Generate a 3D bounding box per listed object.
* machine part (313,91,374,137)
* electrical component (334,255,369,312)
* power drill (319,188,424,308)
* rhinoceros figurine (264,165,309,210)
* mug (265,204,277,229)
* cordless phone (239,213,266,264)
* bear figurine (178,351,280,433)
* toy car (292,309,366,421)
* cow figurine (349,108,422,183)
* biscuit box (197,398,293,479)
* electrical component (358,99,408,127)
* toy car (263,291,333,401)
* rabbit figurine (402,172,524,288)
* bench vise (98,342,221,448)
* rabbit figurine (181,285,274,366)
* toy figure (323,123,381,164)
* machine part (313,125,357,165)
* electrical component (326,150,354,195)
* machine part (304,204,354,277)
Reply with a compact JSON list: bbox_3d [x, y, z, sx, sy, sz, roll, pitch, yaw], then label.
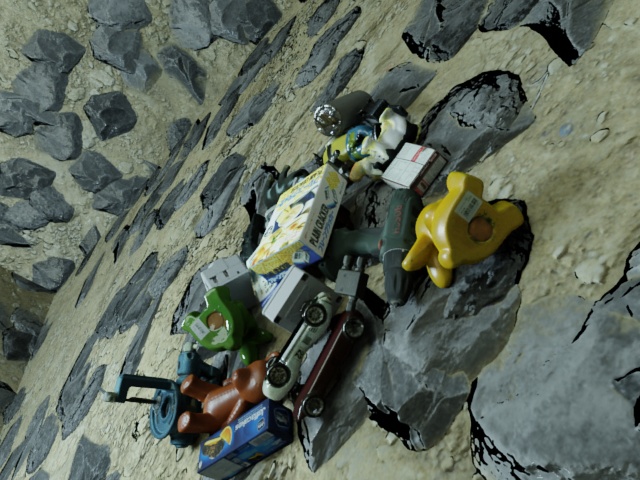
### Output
[{"bbox_3d":[0.060,-0.299,1.265,0.079,0.079,0.243,-29,6,39],"label":"machine part"},{"bbox_3d":[0.050,0.072,0.889,0.063,0.021,0.094,2,77,53],"label":"electrical component"},{"bbox_3d":[0.092,0.023,0.944,0.207,0.086,0.232,-23,41,51],"label":"power drill"},{"bbox_3d":[-0.081,-0.130,1.379,0.190,0.073,0.112,-20,42,47],"label":"rhinoceros figurine"},{"bbox_3d":[-0.068,-0.045,1.242,0.107,0.109,0.081,-34,27,9],"label":"mug"},{"bbox_3d":[-0.173,0.036,1.354,0.184,0.088,0.147,-48,27,36],"label":"cordless phone"},{"bbox_3d":[-0.160,0.282,1.000,0.196,0.132,0.120,-44,35,31],"label":"bear figurine"},{"bbox_3d":[0.016,0.206,0.885,0.202,0.053,0.089,-62,14,-13],"label":"toy car"},{"bbox_3d":[0.133,-0.178,1.101,0.167,0.098,0.068,-59,-3,5],"label":"cow figurine"},{"bbox_3d":[-0.132,0.353,0.945,0.202,0.059,0.063,-39,32,26],"label":"biscuit box"},{"bbox_3d":[0.145,-0.272,1.190,0.047,0.074,0.119,-54,31,0],"label":"electrical component"},{"bbox_3d":[-0.036,0.178,0.920,0.201,0.056,0.073,-58,5,-5],"label":"toy car"},{"bbox_3d":[0.198,-0.010,0.812,0.162,0.122,0.173,-65,14,1],"label":"rabbit figurine"},{"bbox_3d":[-0.325,0.312,1.119,0.129,0.240,0.223,-9,68,49],"label":"bench vise"},{"bbox_3d":[-0.172,0.178,1.123,0.159,0.170,0.121,34,92,19],"label":"rabbit figurine"},{"bbox_3d":[0.077,-0.205,1.213,0.180,0.082,0.089,-11,51,49],"label":"toy figure"},{"bbox_3d":[0.042,-0.243,1.353,0.139,0.039,0.084,-43,35,17],"label":"machine part"},{"bbox_3d":[0.041,-0.145,1.201,0.045,0.078,0.102,-60,7,-35],"label":"electrical component"},{"bbox_3d":[-0.002,-0.003,1.140,0.179,0.056,0.179,-37,33,30],"label":"machine part"}]
